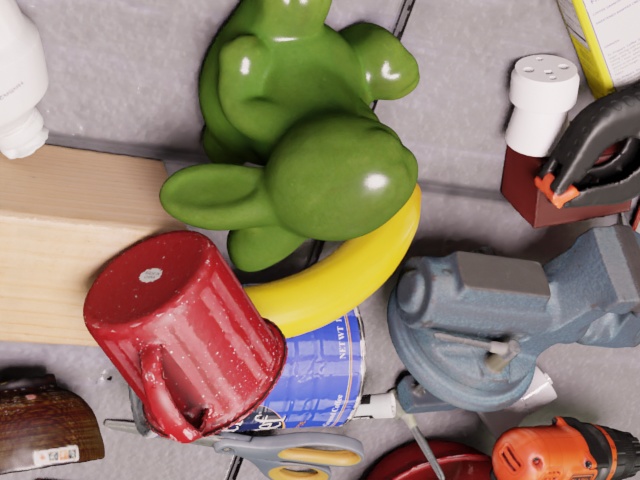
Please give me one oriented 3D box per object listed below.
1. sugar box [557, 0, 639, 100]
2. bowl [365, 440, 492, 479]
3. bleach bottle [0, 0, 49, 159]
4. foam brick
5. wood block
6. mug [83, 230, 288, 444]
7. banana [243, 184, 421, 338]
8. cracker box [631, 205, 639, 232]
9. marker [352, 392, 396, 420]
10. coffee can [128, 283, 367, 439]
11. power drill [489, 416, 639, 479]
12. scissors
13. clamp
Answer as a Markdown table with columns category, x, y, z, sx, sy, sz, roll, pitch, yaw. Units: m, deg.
| category | x | y | z | sx | sy | sz | roll | pitch | yaw |
| --- | --- | --- | --- | --- | --- | --- | --- | --- | --- |
| sugar box | 0.197 | -0.168 | 0.677 | 0.093 | 0.048 | 0.176 | -30 | 127 | 4 |
| bowl | 0.090 | 0.224 | 0.919 | 0.162 | 0.055 | 0.162 | -10 | 128 | -14 |
| bleach bottle | -0.221 | -0.134 | 0.534 | 0.102 | 0.068 | 0.250 | -25 | 133 | 3 |
| foam brick | 0.175 | -0.048 | 0.752 | 0.078 | 0.051 | 0.053 | -10 | 127 | -13 |
| wood block | -0.193 | -0.002 | 0.623 | 0.205 | 0.091 | 0.090 | 6 | 122 | -25 |
| mug | -0.077 | 0.056 | 0.578 | 0.093 | 0.117 | 0.081 | -18 | 125 | 16 |
| banana | 0.001 | 0.018 | 0.691 | 0.197 | 0.069 | 0.037 | -23 | 168 | -27 |
| cracker box | 0.350 | -0.007 | 0.835 | 0.213 | 0.072 | 0.164 | -2 | 126 | -21 |
| marker | -0.003 | 0.129 | 0.809 | 0.121 | 0.020 | 0.020 | -7 | 131 | 16 |
| coffee can | -0.052 | 0.079 | 0.727 | 0.140 | 0.103 | 0.103 | 1 | 124 | -22 |
| power drill | 0.160 | 0.216 | 0.855 | 0.184 | 0.057 | 0.188 | 12 | 123 | -45 |
| scissors | -0.067 | 0.169 | 0.841 | 0.201 | 0.016 | 0.096 | 4 | 145 | -6 |
| clamp | 0.226 | -0.070 | 0.702 | 0.171 | 0.039 | 0.120 | -38 | 120 | 10 |
